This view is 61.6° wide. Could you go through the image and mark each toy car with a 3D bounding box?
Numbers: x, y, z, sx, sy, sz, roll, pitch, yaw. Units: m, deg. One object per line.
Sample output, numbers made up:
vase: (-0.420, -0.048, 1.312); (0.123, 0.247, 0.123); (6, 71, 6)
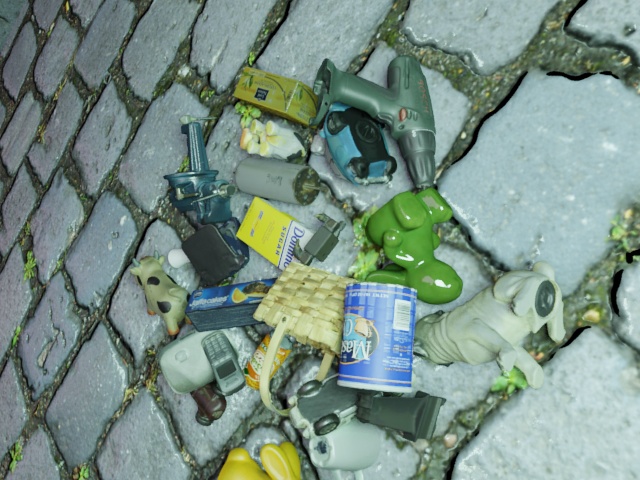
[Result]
toy car: (0.049, 0.230, 0.812); (0.202, 0.056, 0.074); (-22, 56, -13)
toy car: (-0.260, 0.291, 1.117); (0.202, 0.053, 0.089); (42, 109, 36)
toy car: (0.060, -0.156, 0.937); (0.103, 0.109, 0.161); (-38, 67, 56)

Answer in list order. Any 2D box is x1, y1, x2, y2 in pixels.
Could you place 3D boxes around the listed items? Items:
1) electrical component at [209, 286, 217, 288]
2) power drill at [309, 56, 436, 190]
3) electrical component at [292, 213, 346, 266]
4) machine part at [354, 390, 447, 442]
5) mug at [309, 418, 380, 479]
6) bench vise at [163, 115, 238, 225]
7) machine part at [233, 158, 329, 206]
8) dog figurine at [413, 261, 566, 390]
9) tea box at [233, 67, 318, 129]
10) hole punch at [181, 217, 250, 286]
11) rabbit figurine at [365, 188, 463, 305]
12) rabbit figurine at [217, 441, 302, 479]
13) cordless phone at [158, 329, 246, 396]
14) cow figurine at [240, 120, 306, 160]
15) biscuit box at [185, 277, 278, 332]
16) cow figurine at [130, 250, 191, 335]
electrical component: (-0.214, 0.134, 1.117); (0.119, 0.047, 0.075); (-34, 61, 28)
power drill: (0.090, -0.201, 0.858); (0.086, 0.207, 0.232); (124, 152, -68)
electrical component: (-0.003, -0.002, 0.946); (0.045, 0.078, 0.102); (37, 95, 19)
machine part: (0.115, 0.249, 0.772); (0.084, 0.139, 0.039); (-68, 23, 8)
mug: (0.032, 0.331, 0.834); (0.081, 0.107, 0.109); (-16, 68, 37)
bench vise: (-0.265, -0.152, 1.164); (0.224, 0.129, 0.240); (1, 99, 58)
machine part: (-0.085, -0.115, 1.049); (0.244, 0.079, 0.079); (16, 91, 40)
dog figurine: (0.220, 0.102, 0.746); (0.191, 0.121, 0.172); (9, 60, 55)
tea box: (-0.080, -0.284, 1.071); (0.170, 0.098, 0.068); (27, 96, 41)
hole punch: (-0.208, 0.022, 1.126); (0.142, 0.092, 0.115); (-31, 91, 27)
rabbit figurine: (0.139, 0.028, 0.817); (0.159, 0.121, 0.170); (-35, 75, 32)
rabbit figurine: (-0.083, 0.430, 0.922); (0.173, 0.121, 0.162); (7, 75, 26)
cordless phone: (-0.214, 0.248, 1.004); (0.147, 0.088, 0.184); (-28, 31, -12)
cow figurine: (-0.096, -0.197, 1.080); (0.167, 0.098, 0.068); (24, 102, 58)
biscuit box: (-0.153, 0.122, 1.014); (0.203, 0.062, 0.059); (-10, 38, 18)
cow figurine: (-0.355, 0.107, 1.190); (0.195, 0.085, 0.127); (30, 130, 41)
